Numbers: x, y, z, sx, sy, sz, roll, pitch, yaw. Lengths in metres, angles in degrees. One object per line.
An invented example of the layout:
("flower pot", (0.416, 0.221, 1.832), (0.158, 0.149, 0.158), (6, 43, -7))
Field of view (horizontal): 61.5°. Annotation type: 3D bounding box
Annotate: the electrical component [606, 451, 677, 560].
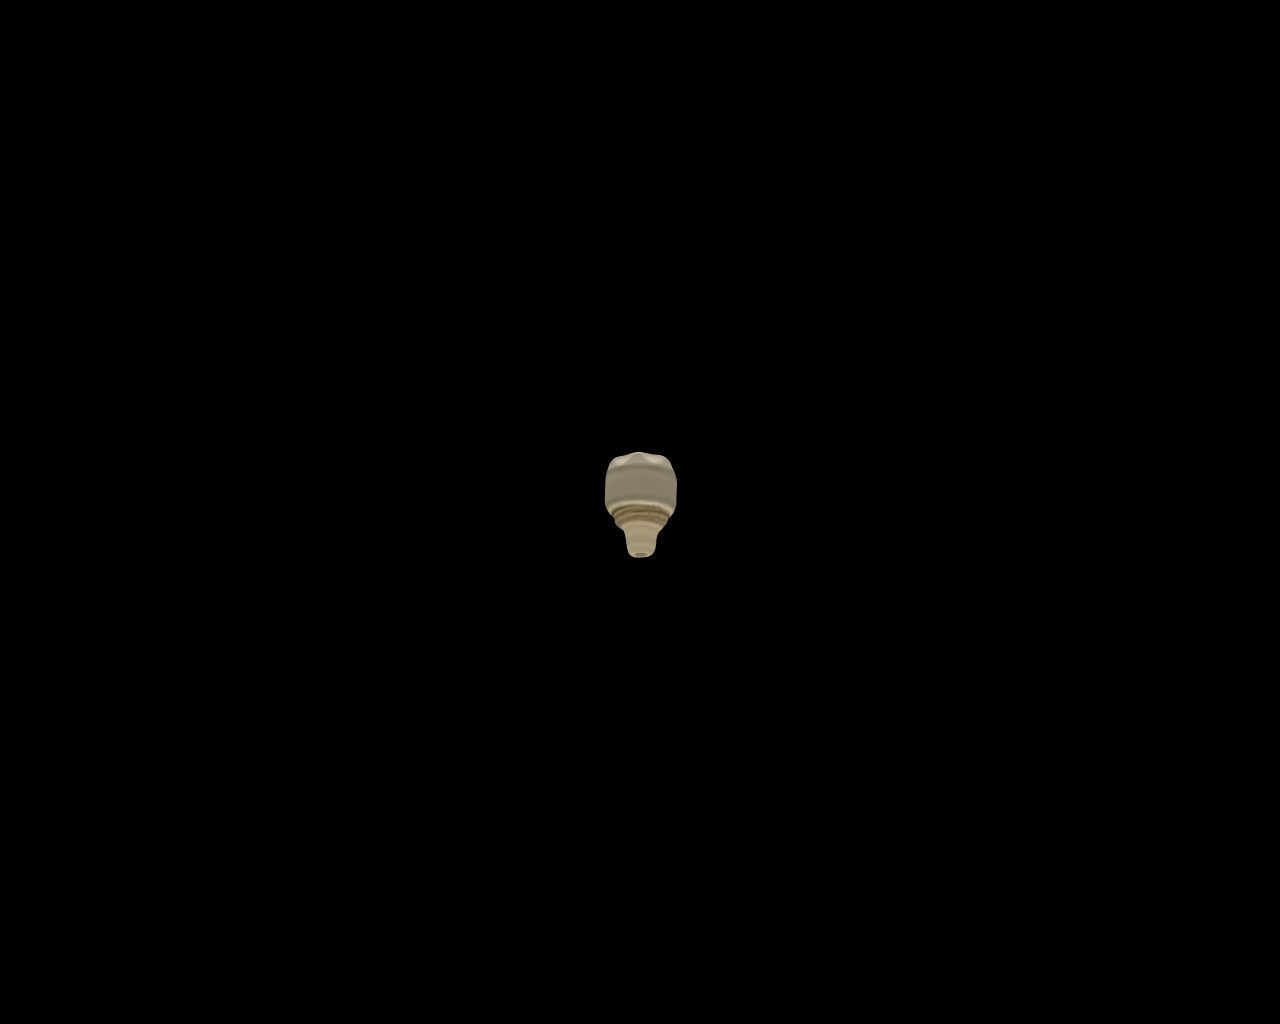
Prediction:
("electrical component", (0.001, -0.003, 0.650), (0.043, 0.062, 0.043), (0, -18, 0))
